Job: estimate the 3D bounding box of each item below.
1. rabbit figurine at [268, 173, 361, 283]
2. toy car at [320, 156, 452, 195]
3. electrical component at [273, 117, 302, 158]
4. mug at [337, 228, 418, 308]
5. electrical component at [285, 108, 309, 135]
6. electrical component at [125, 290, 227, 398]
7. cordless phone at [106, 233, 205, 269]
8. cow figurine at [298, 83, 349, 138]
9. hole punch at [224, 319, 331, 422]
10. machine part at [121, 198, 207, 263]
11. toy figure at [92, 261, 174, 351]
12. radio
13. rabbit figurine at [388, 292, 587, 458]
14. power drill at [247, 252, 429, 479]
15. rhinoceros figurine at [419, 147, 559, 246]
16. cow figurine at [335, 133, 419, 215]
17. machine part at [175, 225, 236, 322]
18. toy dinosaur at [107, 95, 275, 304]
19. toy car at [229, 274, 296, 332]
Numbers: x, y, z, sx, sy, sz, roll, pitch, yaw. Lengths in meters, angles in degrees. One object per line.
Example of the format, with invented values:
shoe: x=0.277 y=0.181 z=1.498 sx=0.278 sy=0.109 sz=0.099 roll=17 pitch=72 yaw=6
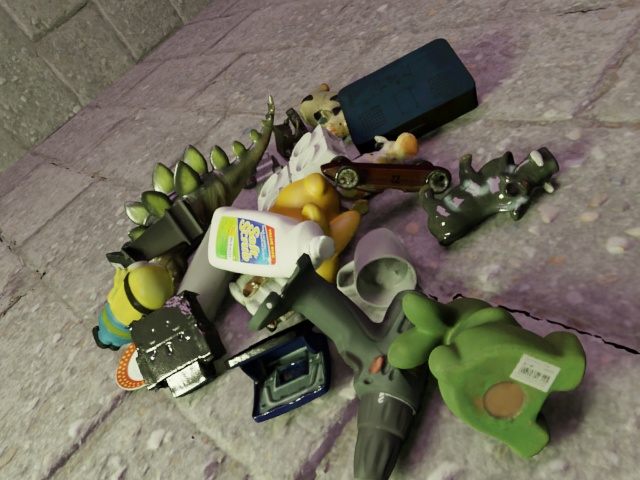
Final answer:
rabbit figurine: x=-0.002 y=-0.002 z=0.806 sx=0.162 sy=0.122 sz=0.173 roll=137 pitch=137 yaw=-54
toy car: x=0.101 y=-0.096 z=0.822 sx=0.202 sy=0.053 sz=0.089 roll=0 pitch=21 yaw=-8
electrical component: x=-0.069 y=-0.221 z=1.159 sx=0.045 sy=0.078 sz=0.102 roll=-18 pitch=26 yaw=-17
mug: x=0.076 y=0.036 z=0.741 sx=0.110 sy=0.080 sz=0.107 roll=-28 pitch=24 yaw=17
electrical component: x=-0.053 y=-0.265 z=1.204 sx=0.021 sy=0.063 sz=0.094 roll=-34 pitch=34 yaw=1
electrical component: x=-0.207 y=0.157 z=0.785 sx=0.115 sy=0.058 sz=0.134 roll=-33 pitch=73 yaw=7
cordless phone: x=-0.322 y=0.015 z=1.093 sx=0.147 sy=0.088 sz=0.184 roll=4 pitch=38 yaw=43
cow figurine: x=0.024 y=-0.261 z=1.122 sx=0.127 sy=0.085 sz=0.195 roll=-38 pitch=37 yaw=-16
hole punch: x=-0.044 y=0.160 z=0.688 sx=0.142 sy=0.092 sz=0.116 roll=-30 pitch=-2 yaw=12
machine part: x=-0.262 y=-0.005 z=0.896 sx=0.139 sy=0.084 sz=0.039 roll=-34 pitch=28 yaw=-14
toy figure: x=-0.302 y=0.112 z=0.875 sx=0.089 sy=0.082 sz=0.180 roll=46 pitch=111 yaw=19
radio: x=0.153 y=-0.254 z=0.972 sx=0.230 sy=0.073 sz=0.131 roll=-25 pitch=66 yaw=10
rabbit figurine: x=0.151 y=0.114 z=0.546 sx=0.159 sy=0.121 sz=0.170 roll=12 pitch=15 yaw=-1
power drill: x=0.026 y=0.120 z=0.590 sx=0.207 sy=0.086 sz=0.232 roll=30 pitch=52 yaw=8
rhinoceros figurine: x=0.229 y=-0.066 z=0.735 sx=0.190 sy=0.073 sz=0.112 roll=-31 pitch=34 yaw=4
cow figurine: x=0.090 y=-0.123 z=0.922 sx=0.167 sy=0.068 sz=0.098 roll=-41 pitch=31 yaw=-8
machine part: x=-0.180 y=0.056 z=0.893 sx=0.079 sy=0.079 sz=0.243 roll=1 pitch=56 yaw=39
toy dinosaur: x=-0.218 y=-0.060 z=0.973 sx=0.471 sy=0.198 sz=0.105 roll=-47 pitch=35 yaw=-15
toy car: x=-0.082 y=0.079 z=0.801 sx=0.073 sy=0.056 sz=0.202 roll=-43 pitch=21 yaw=-12
